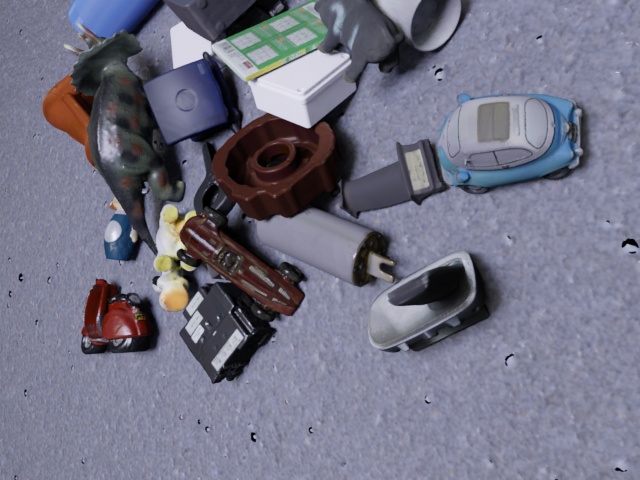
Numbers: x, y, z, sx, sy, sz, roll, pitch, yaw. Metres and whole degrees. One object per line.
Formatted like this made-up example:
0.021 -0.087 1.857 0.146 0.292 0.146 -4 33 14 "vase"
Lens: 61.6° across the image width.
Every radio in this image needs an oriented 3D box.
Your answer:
-0.126 -0.413 0.811 0.229 0.073 0.131 -45 46 2 "radio"

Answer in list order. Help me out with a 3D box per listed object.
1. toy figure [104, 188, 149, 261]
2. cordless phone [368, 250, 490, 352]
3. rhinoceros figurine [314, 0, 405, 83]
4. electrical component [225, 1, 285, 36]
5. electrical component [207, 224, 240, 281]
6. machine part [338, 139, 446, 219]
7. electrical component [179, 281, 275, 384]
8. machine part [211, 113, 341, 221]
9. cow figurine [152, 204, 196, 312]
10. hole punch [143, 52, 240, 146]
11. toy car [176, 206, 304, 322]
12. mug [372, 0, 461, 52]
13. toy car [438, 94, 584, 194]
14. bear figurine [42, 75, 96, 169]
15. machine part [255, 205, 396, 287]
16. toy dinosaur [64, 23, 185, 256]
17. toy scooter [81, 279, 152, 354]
-0.352 -0.039 0.972 0.064 0.058 0.154 8 85 -5 "toy figure"
0.097 0.073 0.585 0.146 0.184 0.089 -33 72 25 "cordless phone"
0.035 -0.289 0.683 0.073 0.112 0.190 -21 63 -15 "rhinoceros figurine"
-0.101 -0.346 0.841 0.094 0.063 0.021 -32 68 25 "electrical component"
-0.152 0.019 0.837 0.078 0.045 0.102 -27 70 26 "electrical component"
0.088 -0.074 0.699 0.139 0.039 0.084 -22 80 27 "machine part"
-0.148 0.129 0.814 0.115 0.058 0.134 -50 61 16 "electrical component"
-0.059 -0.105 0.743 0.179 0.056 0.179 -10 50 12 "machine part"
-0.239 0.031 0.874 0.098 0.068 0.167 170 106 -66 "cow figurine"
-0.206 -0.219 0.860 0.116 0.092 0.142 -19 93 30 "hole punch"
-0.115 0.037 0.769 0.202 0.053 0.089 37 96 4 "toy car"
0.108 -0.302 0.679 0.081 0.109 0.107 -50 49 9 "mug"
0.198 -0.113 0.593 0.162 0.103 0.109 1 85 35 "toy car"
-0.419 -0.216 1.016 0.196 0.120 0.132 37 60 6 "bear figurine"
-0.001 -0.002 0.723 0.244 0.079 0.079 24 97 34 "machine part"
-0.324 -0.176 0.889 0.131 0.192 0.404 -16 74 33 "toy dinosaur"
-0.363 0.132 0.946 0.184 0.075 0.135 -9 78 37 "toy scooter"
